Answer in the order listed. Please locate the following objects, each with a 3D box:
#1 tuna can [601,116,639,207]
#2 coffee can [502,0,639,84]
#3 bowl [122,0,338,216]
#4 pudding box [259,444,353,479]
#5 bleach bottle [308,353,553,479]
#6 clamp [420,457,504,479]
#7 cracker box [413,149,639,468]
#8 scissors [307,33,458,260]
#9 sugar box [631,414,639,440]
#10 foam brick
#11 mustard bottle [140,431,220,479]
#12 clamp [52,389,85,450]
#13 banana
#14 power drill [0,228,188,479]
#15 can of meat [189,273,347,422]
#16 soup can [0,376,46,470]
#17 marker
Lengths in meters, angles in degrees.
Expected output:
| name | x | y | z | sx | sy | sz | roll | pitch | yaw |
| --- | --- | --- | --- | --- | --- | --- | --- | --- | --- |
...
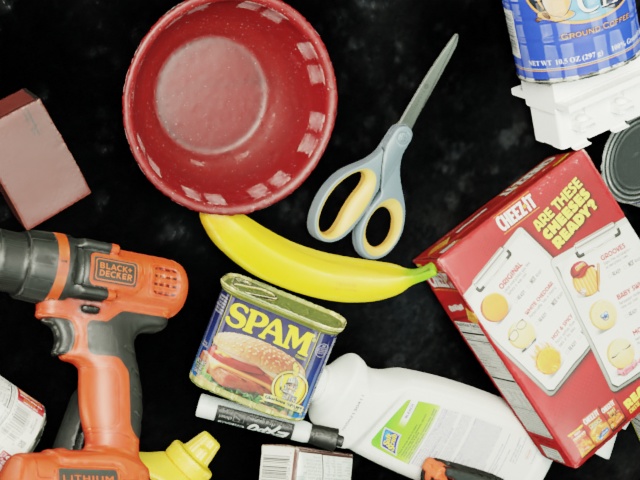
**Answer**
| name | x | y | z | sx | sy | sz | roll | pitch | yaw |
| --- | --- | --- | --- | --- | --- | --- | --- | --- | --- |
| tuna can | 0.289 | -0.070 | 0.934 | 0.033 | 0.086 | 0.086 | 13 | 99 | -29 |
| coffee can | 0.192 | -0.207 | 0.841 | 0.102 | 0.103 | 0.140 | -24 | 113 | -17 |
| bowl | -0.071 | -0.102 | 0.779 | 0.161 | 0.055 | 0.162 | -7 | 107 | -23 |
| pudding box | -0.013 | 0.226 | 0.869 | 0.089 | 0.039 | 0.113 | 24 | 69 | -55 |
| bleach bottle | 0.088 | 0.154 | 0.922 | 0.250 | 0.068 | 0.102 | 27 | 90 | -26 |
| clamp | 0.156 | 0.263 | 0.922 | 0.164 | 0.036 | 0.210 | -32 | 110 | -14 |
| cracker box | 0.205 | 0.057 | 0.908 | 0.164 | 0.072 | 0.213 | -36 | 98 | -15 |
| scissors | 0.070 | -0.066 | 0.876 | 0.201 | 0.016 | 0.096 | -47 | 123 | -10 |
| sugar box | 0.357 | 0.170 | 1.058 | 0.093 | 0.048 | 0.176 | -33 | 112 | -12 |
| foam brick | -0.202 | -0.057 | 0.735 | 0.053 | 0.051 | 0.078 | -31 | 115 | -16 |
| mustard bottle | -0.151 | 0.225 | 0.834 | 0.191 | 0.058 | 0.096 | -46 | 99 | -7 |
| clamp | -0.196 | 0.191 | 0.792 | 0.171 | 0.120 | 0.039 | -33 | 158 | -8 |
| banana | -0.009 | 0.014 | 0.841 | 0.197 | 0.037 | 0.070 | 14 | 132 | -20 |
| power drill | -0.179 | 0.087 | 0.740 | 0.184 | 0.057 | 0.187 | 12 | 72 | -33 |
| can of meat | -0.042 | 0.084 | 0.830 | 0.102 | 0.057 | 0.084 | 22 | 99 | 3 |
| soup can | -0.253 | 0.118 | 0.753 | 0.068 | 0.069 | 0.102 | -49 | 118 | -5 |
| marker | -0.039 | 0.148 | 0.859 | 0.121 | 0.020 | 0.020 | 15 | 99 | -2 |
